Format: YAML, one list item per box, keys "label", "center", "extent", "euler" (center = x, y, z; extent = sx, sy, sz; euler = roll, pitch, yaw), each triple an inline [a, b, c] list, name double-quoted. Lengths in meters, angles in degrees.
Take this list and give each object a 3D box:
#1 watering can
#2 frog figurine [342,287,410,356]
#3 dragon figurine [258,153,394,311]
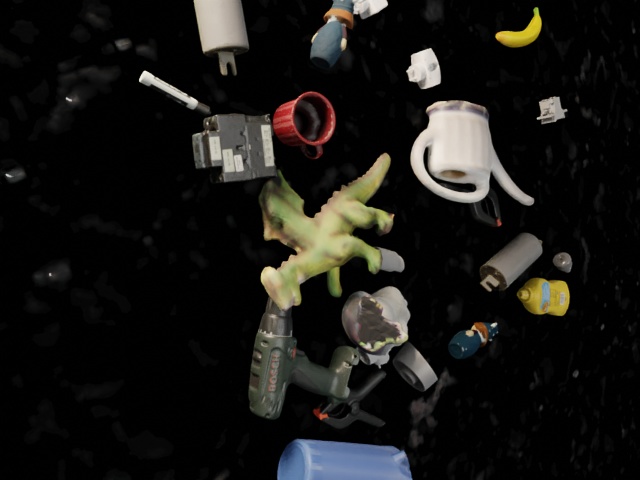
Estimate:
- label: "watering can"
  center: [0.345, -0.188, 1.154]
  extent: [0.347, 0.226, 0.103]
  euler: [7, -11, -27]
- label: "frog figurine"
  center: [0.114, 0.152, 1.029]
  extent: [0.137, 0.121, 0.161]
  euler: [27, 13, 5]
- label: "dragon figurine"
  center: [0.003, -0.048, 0.952]
  extent: [0.240, 0.419, 0.121]
  euler: [30, -32, -25]
